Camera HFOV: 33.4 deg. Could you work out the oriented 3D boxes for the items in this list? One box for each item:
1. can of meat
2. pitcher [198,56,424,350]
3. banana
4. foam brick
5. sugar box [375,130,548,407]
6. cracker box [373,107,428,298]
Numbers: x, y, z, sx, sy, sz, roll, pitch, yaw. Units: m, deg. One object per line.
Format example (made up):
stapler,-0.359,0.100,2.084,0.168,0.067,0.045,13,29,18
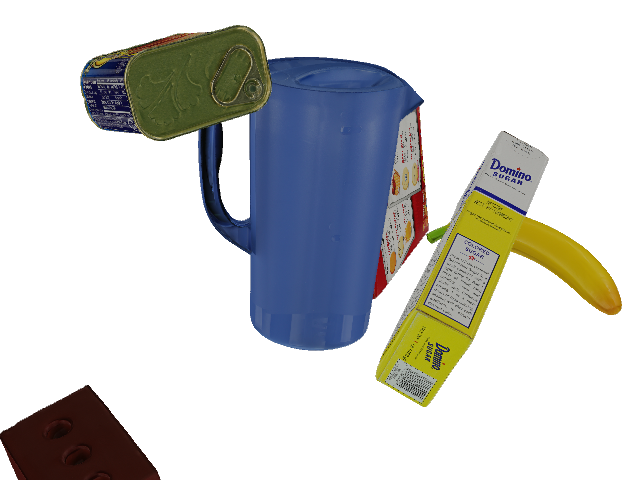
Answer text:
can of meat,-0.098,-0.105,0.705,0.101,0.057,0.084,-22,19,-30
pitcher,-0.013,-0.033,0.925,0.149,0.243,0.144,18,24,31
banana,0.203,0.013,1.021,0.198,0.069,0.037,22,-27,27
foam brick,-0.115,0.122,0.527,0.052,0.051,0.078,-28,42,-25
sugar box,0.097,0.017,0.717,0.048,0.176,0.093,30,-37,5
cracker box,0.056,-0.052,1.177,0.072,0.164,0.213,2,21,21
